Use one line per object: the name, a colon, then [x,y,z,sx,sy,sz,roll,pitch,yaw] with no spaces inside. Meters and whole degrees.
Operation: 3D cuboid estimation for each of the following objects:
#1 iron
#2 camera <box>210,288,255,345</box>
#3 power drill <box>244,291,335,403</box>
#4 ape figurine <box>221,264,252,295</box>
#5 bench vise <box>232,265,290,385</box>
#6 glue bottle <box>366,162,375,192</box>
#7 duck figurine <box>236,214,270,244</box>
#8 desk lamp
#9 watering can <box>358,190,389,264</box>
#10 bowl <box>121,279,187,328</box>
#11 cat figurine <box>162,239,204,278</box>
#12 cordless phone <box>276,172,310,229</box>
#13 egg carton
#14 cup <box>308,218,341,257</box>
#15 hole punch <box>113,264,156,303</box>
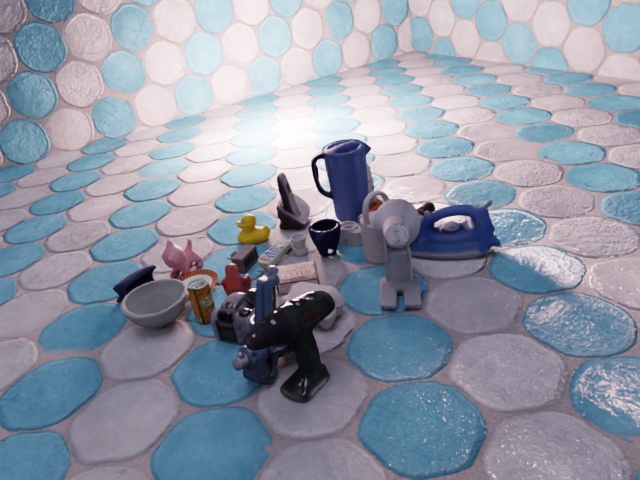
iron: [0.342,-0.032,1.526,0.258,0.142,0.118,-6,29,6]
camera: [-0.170,0.168,1.352,0.142,0.101,0.137,5,31,24]
power drill: [-0.047,0.210,1.127,0.075,0.209,0.230,12,35,34]
ape figurine: [-0.223,0.102,1.498,0.077,0.092,0.076,-2,29,12]
bench vise: [-0.103,0.178,1.190,0.121,0.220,0.207,-1,30,15]
glue bottle: [0.146,-0.210,1.874,0.037,0.173,0.078,7,32,27]
duck figurine: [-0.208,-0.039,1.757,0.104,0.086,0.077,-5,29,8]
desk lamp: [0.191,0.027,1.387,0.117,0.214,0.203,-5,29,8]
watering can: [0.164,-0.040,1.537,0.172,0.194,0.101,10,34,31]
bowl: [-0.408,0.171,1.443,0.167,0.075,0.167,-7,29,4]
cat figurine: [-0.397,0.046,1.623,0.067,0.118,0.128,6,32,26]
cordless phone: [-0.092,-0.139,1.800,0.094,0.185,0.147,-5,29,7]
egg carton: [-0.020,0.155,1.365,0.150,0.069,0.107,6,32,26]
cup: [0.015,0.006,1.601,0.091,0.095,0.118,0,30,17]
hole punch: [-0.500,0.116,1.553,0.100,0.091,0.109,11,35,33]
